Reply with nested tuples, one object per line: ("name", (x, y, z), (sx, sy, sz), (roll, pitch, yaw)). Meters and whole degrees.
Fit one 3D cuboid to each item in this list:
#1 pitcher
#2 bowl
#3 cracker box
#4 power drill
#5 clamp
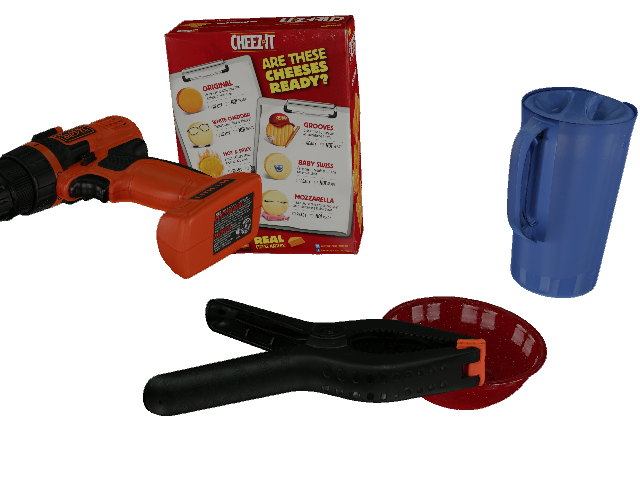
("pitcher", (0.289, -0.054, 1.290), (0.149, 0.243, 0.145), (3, 26, 1))
("bowl", (0.134, 0.116, 1.033), (0.162, 0.055, 0.162), (3, 26, -2))
("cracker box", (-0.046, -0.095, 0.986), (0.164, 0.214, 0.072), (0, 23, 8))
("power drill", (-0.153, -0.034, 0.797), (0.188, 0.057, 0.184), (22, 34, 26))
("clamp", (0.001, 0.072, 0.703), (0.210, 0.036, 0.164), (-1, 17, 2))
